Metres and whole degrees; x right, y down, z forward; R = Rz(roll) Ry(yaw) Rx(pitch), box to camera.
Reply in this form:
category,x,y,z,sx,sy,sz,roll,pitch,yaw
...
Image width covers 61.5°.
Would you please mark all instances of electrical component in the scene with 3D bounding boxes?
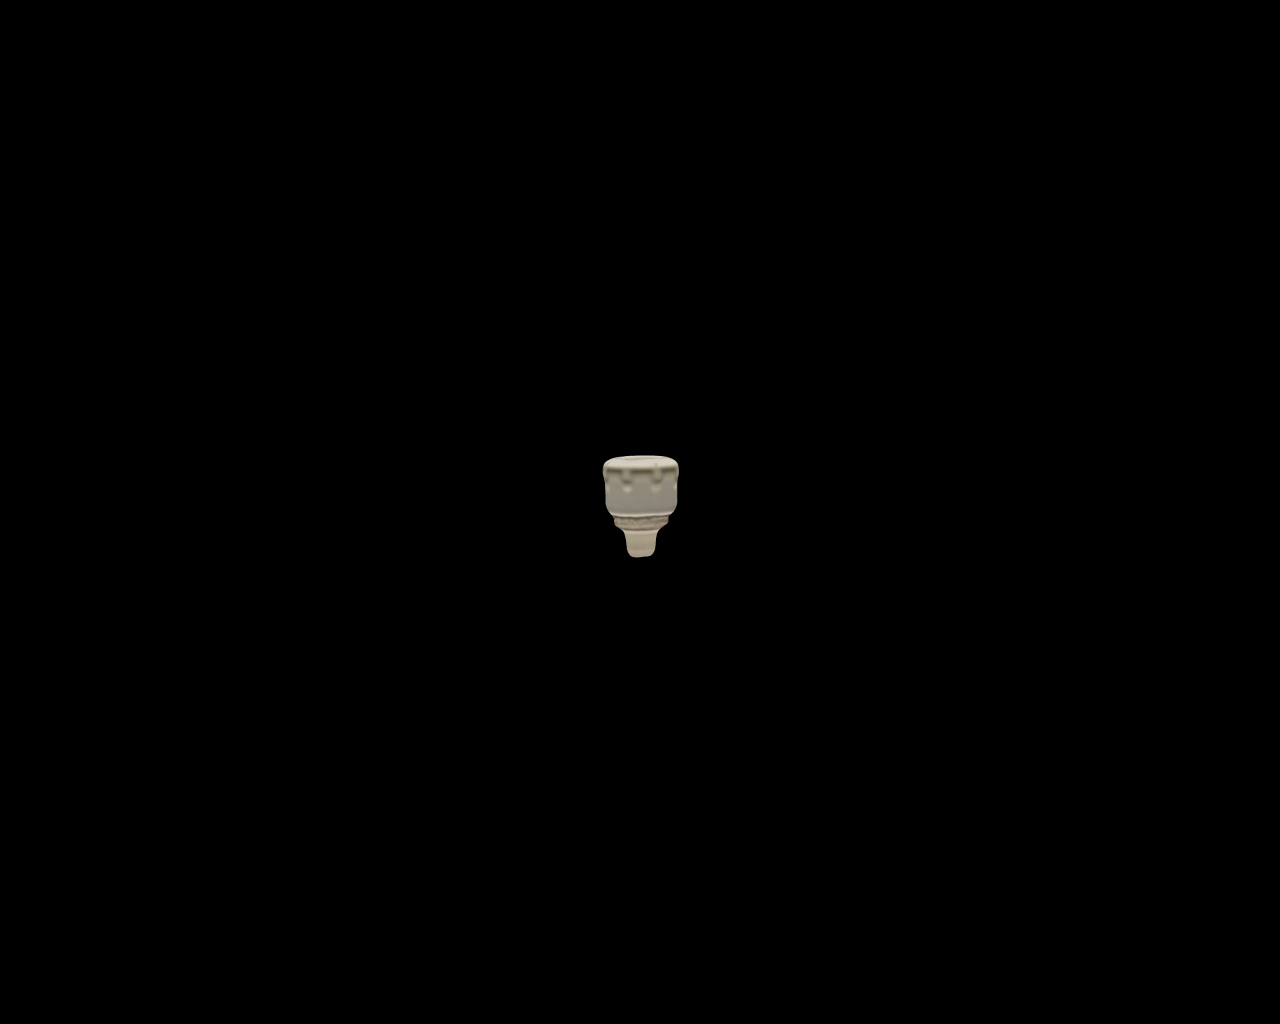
category,x,y,z,sx,sy,sz,roll,pitch,yaw
electrical component,0.001,-0.003,0.650,0.048,0.062,0.048,0,7,0
